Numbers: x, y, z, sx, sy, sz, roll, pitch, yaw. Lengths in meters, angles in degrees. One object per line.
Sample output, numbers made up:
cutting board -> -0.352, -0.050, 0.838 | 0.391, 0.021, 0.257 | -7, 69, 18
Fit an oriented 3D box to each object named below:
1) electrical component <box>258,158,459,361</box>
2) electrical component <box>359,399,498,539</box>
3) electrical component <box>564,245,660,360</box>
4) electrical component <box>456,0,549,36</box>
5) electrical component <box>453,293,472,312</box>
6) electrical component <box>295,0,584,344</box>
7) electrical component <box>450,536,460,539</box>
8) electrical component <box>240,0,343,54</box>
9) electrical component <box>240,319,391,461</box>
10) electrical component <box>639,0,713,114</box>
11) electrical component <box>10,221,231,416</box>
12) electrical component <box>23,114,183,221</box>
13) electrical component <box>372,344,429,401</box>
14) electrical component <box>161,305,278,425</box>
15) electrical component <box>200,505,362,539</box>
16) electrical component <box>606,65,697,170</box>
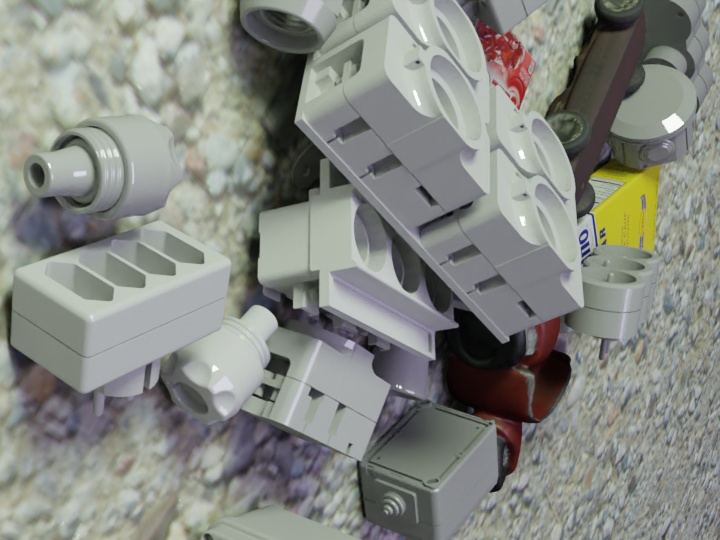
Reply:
electrical component -> 0.000, 0.000, 0.590 | 0.121, 0.063, 0.078 | 31, 54, -56
electrical component -> 0.044, 0.142, 0.723 | 0.096, 0.062, 0.061 | -38, 132, -44
electrical component -> 0.189, 0.031, 0.807 | 0.138, 0.052, 0.073 | -29, 127, -65
electrical component -> 0.059, -0.167, 0.633 | 0.077, 0.065, 0.047 | -38, 140, -3
electrical component -> 0.070, -0.022, 0.705 | 0.089, 0.056, 0.050 | -50, 139, -34
electrical component -> 0.053, -0.062, 0.572 | 0.186, 0.060, 0.105 | 45, 35, -33
electrical component -> 0.058, 0.225, 0.791 | 0.055, 0.045, 0.045 | -64, 145, -19
electrical component -> -0.030, -0.139, 0.520 | 0.066, 0.048, 0.055 | 39, 62, -55
electrical component -> -0.027, 0.063, 0.596 | 0.089, 0.050, 0.055 | 38, 70, -54
electrical component -> 0.271, -0.184, 0.947 | 0.073, 0.052, 0.138 | -56, 142, -28
electrical component -> -0.105, 0.030, 0.472 | 0.083, 0.047, 0.075 | -26, 136, -50
electrical component -> -0.108, -0.041, 0.442 | 0.062, 0.043, 0.043 | -15, 114, -53
electrical component -> 0.028, 0.046, 0.683 | 0.044, 0.044, 0.065 | 31, 71, -56
electrical component -> -0.066, 0.043, 0.538 | 0.062, 0.043, 0.043 | -49, 139, -36
electrical component -> -0.032, 0.181, 0.577 | 0.057, 0.113, 0.078 | -2, 104, -59
electrical component -> 0.241, -0.128, 0.901 | 0.080, 0.080, 0.051 | -61, 149, -22
